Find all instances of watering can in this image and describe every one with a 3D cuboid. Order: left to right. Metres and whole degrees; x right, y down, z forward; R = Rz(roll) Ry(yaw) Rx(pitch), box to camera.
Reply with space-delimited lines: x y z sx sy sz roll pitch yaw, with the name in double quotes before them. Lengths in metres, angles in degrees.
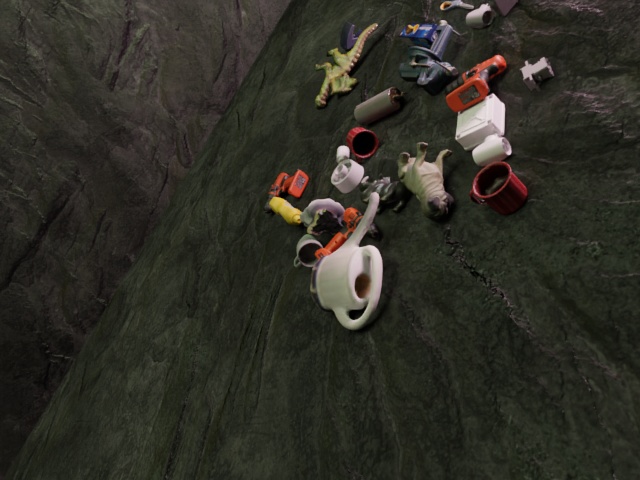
"watering can" 0.079 0.060 1.336 0.222 0.103 0.353 -16 62 47

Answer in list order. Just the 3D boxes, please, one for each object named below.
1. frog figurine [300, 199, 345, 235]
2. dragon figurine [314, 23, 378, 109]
"frog figurine" 0.005 -0.081 1.612 0.137 0.121 0.162 -19 23 -3
"dragon figurine" 0.108 -0.701 2.150 0.404 0.121 0.248 -37 51 32
